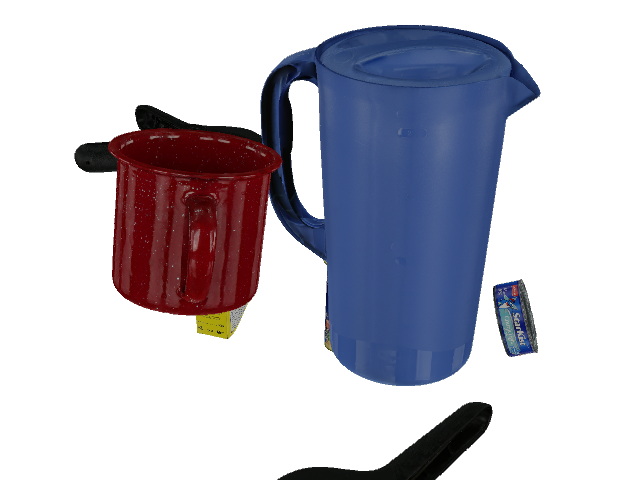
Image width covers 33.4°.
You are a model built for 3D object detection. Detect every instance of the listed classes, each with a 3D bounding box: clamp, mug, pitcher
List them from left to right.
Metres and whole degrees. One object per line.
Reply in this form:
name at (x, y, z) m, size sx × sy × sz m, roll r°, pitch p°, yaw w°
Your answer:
clamp at (-0.119, -0.075, 0.908) m, size 0.172 × 0.039 × 0.120 m, roll 13°, pitch 36°, yaw 26°
mug at (-0.068, -0.006, 0.573) m, size 0.093 × 0.081 × 0.117 m, roll 2°, pitch 20°, yaw -15°
clamp at (0.035, 0.161, 0.641) m, size 0.210 × 0.036 × 0.164 m, roll -5°, pitch 29°, yaw -3°
pitcher at (0.051, -0.024, 0.758) m, size 0.144 × 0.243 × 0.149 m, roll -15°, pitch 32°, yaw -28°

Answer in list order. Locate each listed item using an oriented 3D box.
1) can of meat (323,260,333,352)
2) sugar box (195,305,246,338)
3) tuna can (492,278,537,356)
can of meat at (0.052, 0.058, 0.930) m, size 0.102 × 0.084 × 0.057 m, roll 11°, pitch 21°, yaw 25°
sugar box at (-0.106, 0.012, 1.148) m, size 0.048 × 0.176 × 0.093 m, roll 9°, pitch 42°, yaw 13°
tuna can at (0.223, 0.089, 1.221) m, size 0.034 × 0.086 × 0.086 m, roll -13°, pitch -3°, yaw 15°
